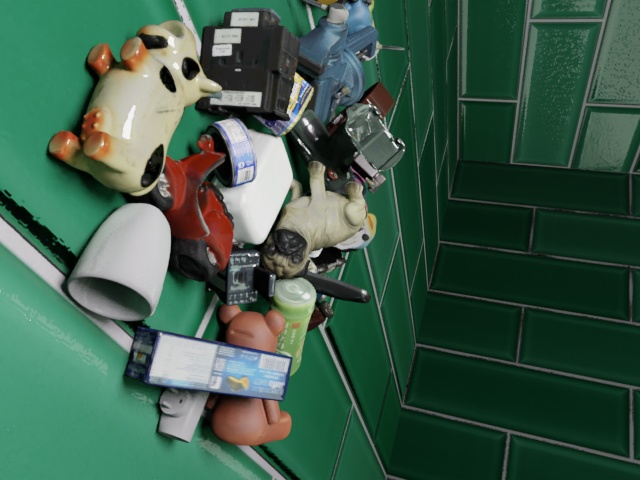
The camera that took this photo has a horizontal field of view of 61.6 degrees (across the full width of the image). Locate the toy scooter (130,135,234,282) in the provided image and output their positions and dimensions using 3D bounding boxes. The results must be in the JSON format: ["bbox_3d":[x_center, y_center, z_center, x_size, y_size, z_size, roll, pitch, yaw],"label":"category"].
[{"bbox_3d":[-0.147,-0.047,0.645,0.183,0.075,0.135,71,31,-43],"label":"toy scooter"}]

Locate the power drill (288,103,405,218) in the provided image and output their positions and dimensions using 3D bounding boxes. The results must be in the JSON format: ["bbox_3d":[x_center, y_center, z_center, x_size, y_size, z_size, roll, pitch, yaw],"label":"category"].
[{"bbox_3d":[0.053,-0.134,0.910,0.086,0.207,0.232,-42,102,-20],"label":"power drill"}]

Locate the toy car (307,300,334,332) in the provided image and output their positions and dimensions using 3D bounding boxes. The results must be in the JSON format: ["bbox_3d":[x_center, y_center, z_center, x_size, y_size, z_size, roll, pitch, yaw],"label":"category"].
[{"bbox_3d":[-0.041,0.153,1.011,0.053,0.089,0.202,59,16,14],"label":"toy car"}]

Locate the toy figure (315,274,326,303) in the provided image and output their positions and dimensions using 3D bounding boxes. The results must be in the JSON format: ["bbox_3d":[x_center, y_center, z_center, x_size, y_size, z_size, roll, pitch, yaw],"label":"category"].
[{"bbox_3d":[-0.007,0.099,1.107,0.154,0.064,0.057,-2,88,-69],"label":"toy figure"}]

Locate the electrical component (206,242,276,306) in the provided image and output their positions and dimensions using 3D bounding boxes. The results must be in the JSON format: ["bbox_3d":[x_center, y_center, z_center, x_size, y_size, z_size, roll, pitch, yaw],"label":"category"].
[{"bbox_3d":[-0.108,0.049,0.717,0.048,0.119,0.074,-4,107,-33],"label":"electrical component"}]

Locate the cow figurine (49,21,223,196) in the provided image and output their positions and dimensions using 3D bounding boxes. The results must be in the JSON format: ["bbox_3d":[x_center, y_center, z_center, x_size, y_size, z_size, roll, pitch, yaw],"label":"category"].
[{"bbox_3d":[-0.168,-0.136,0.534,0.127,0.086,0.195,49,49,-57],"label":"cow figurine"}]

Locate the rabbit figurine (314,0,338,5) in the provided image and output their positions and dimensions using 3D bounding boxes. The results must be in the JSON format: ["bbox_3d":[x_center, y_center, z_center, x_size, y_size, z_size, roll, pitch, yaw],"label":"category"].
[{"bbox_3d":[0.002,-0.484,0.875,0.162,0.122,0.173,-30,112,-55],"label":"rabbit figurine"}]

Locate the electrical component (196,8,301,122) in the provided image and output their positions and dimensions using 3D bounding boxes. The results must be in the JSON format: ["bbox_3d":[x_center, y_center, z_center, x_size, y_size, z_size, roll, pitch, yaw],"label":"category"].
[{"bbox_3d":[-0.088,-0.221,0.676,0.058,0.115,0.134,-1,100,-73],"label":"electrical component"}]

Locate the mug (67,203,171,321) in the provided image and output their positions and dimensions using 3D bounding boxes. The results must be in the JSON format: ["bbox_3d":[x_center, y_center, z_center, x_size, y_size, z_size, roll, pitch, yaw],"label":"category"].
[{"bbox_3d":[-0.187,0.023,0.548,0.109,0.081,0.107,63,30,-49],"label":"mug"}]

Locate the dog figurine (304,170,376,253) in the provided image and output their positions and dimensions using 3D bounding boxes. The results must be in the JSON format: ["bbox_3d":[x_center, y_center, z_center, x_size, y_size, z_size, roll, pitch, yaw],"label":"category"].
[{"bbox_3d":[0.063,-0.085,1.133,0.191,0.108,0.219,63,24,-7],"label":"dog figurine"}]

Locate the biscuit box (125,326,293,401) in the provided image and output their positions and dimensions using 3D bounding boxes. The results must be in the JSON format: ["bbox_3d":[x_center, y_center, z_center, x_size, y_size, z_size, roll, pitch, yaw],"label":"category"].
[{"bbox_3d":[-0.129,0.155,0.661,0.202,0.063,0.059,23,73,-40],"label":"biscuit box"}]

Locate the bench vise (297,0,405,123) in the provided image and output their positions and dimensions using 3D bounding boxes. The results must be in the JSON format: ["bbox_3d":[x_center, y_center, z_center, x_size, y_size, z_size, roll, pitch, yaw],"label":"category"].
[{"bbox_3d":[0.038,-0.328,0.953,0.240,0.129,0.223,-42,147,-36],"label":"bench vise"}]

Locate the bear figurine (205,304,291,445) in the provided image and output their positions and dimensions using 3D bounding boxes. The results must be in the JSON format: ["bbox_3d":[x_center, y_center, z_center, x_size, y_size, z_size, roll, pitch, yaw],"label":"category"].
[{"bbox_3d":[-0.103,0.198,0.805,0.132,0.120,0.195,42,53,-71],"label":"bear figurine"}]

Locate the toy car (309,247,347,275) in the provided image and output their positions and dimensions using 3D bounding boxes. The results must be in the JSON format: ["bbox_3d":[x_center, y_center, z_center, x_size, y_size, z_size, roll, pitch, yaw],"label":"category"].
[{"bbox_3d":[-0.002,0.033,1.083,0.073,0.056,0.201,62,21,6],"label":"toy car"}]

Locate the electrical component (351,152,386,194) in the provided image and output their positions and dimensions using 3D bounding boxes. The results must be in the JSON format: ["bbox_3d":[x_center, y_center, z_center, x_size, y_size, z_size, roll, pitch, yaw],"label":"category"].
[{"bbox_3d":[0.081,-0.139,1.052,0.045,0.102,0.078,-45,-177,-7],"label":"electrical component"}]

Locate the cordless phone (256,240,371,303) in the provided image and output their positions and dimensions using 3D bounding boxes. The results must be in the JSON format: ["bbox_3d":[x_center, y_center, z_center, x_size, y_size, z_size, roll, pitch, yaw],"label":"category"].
[{"bbox_3d":[-0.012,0.069,0.901,0.146,0.184,0.088,56,50,-62],"label":"cordless phone"}]

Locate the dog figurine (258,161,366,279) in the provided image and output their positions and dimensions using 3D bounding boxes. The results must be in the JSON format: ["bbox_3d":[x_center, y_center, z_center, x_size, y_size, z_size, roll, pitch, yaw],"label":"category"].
[{"bbox_3d":[-0.005,-0.002,0.860,0.121,0.172,0.190,-38,-148,56],"label":"dog figurine"}]

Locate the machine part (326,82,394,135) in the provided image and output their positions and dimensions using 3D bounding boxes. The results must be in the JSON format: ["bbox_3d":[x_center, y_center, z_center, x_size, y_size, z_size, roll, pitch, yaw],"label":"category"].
[{"bbox_3d":[0.066,-0.228,1.044,0.056,0.179,0.179,46,40,-13],"label":"machine part"}]

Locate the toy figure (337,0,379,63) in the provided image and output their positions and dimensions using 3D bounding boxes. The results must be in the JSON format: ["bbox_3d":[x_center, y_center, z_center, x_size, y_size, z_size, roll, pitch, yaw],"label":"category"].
[{"bbox_3d":[0.078,-0.445,1.110,0.180,0.082,0.089,52,51,-61],"label":"toy figure"}]
